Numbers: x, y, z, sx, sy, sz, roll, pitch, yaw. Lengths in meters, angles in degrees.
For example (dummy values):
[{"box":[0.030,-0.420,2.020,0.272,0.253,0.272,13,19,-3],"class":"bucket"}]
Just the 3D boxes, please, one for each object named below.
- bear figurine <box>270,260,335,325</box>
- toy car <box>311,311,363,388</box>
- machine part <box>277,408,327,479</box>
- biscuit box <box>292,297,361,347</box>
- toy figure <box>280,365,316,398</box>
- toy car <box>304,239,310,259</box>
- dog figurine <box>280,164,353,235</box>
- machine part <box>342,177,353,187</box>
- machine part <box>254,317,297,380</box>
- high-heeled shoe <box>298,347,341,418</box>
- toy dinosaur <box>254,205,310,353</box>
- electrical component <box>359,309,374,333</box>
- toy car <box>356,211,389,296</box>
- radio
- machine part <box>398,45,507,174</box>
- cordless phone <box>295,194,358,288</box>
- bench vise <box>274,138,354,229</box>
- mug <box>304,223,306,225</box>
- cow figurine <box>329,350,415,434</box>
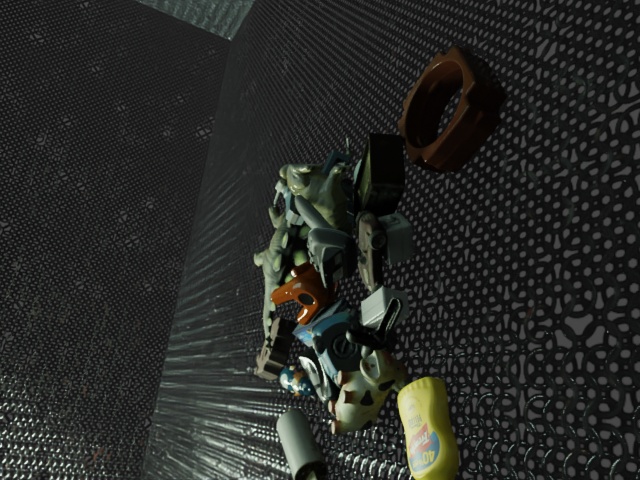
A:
[{"box":[-0.012,0.081,1.264,0.132,0.120,0.196,-42,15,40],"class":"bear figurine"},{"box":[0.053,0.236,1.123,0.161,0.109,0.103,61,174,15],"class":"toy car"},{"box":[-0.044,0.469,1.220,0.079,0.079,0.243,-68,24,15],"class":"machine part"},{"box":[0.012,0.197,1.260,0.063,0.059,0.202,-53,10,-33],"class":"biscuit box"},{"box":[-0.054,0.356,1.340,0.058,0.064,0.154,-35,13,-21],"class":"toy figure"},{"box":[-0.044,0.008,1.527,0.202,0.056,0.073,-113,37,-56],"class":"toy car"},{"box":[-0.008,-0.076,1.219,0.173,0.121,0.190,8,101,23],"class":"dog figurine"},{"box":[0.045,-0.155,1.456,0.084,0.039,0.139,-64,24,10],"class":"machine part"},{"box":[-0.121,0.295,1.468,0.179,0.056,0.179,-156,90,-80],"class":"machine part"},{"box":[0.016,0.319,1.232,0.249,0.086,0.145,147,101,-84],"class":"high-heeled shoe"},{"box":[-0.103,0.053,1.430,0.199,0.105,0.471,-178,98,-69],"class":"toy dinosaur"},{"box":[0.108,0.165,1.142,0.094,0.021,0.063,-65,26,18],"class":"electrical component"},{"box":[0.102,0.035,1.080,0.089,0.053,0.201,-119,18,-50],"class":"toy car"},{"box":[0.119,-0.105,1.126,0.229,0.073,0.131,98,174,-62],"class":"radio"},{"box":[0.245,-0.242,1.017,0.201,0.087,0.201,-56,29,38],"class":"machine part"},{"box":[-0.002,-0.003,1.163,0.184,0.089,0.146,51,164,30],"class":"cordless phone"},{"box":[0.013,-0.134,1.336,0.128,0.224,0.240,93,-160,-66],"class":"bench vise"},{"box":[-0.001,-0.068,1.463,0.110,0.081,0.107,13,100,63],"class":"mug"},{"box":[0.095,0.283,1.006,0.086,0.127,0.194,-106,25,-51],"class":"cow figurine"}]
